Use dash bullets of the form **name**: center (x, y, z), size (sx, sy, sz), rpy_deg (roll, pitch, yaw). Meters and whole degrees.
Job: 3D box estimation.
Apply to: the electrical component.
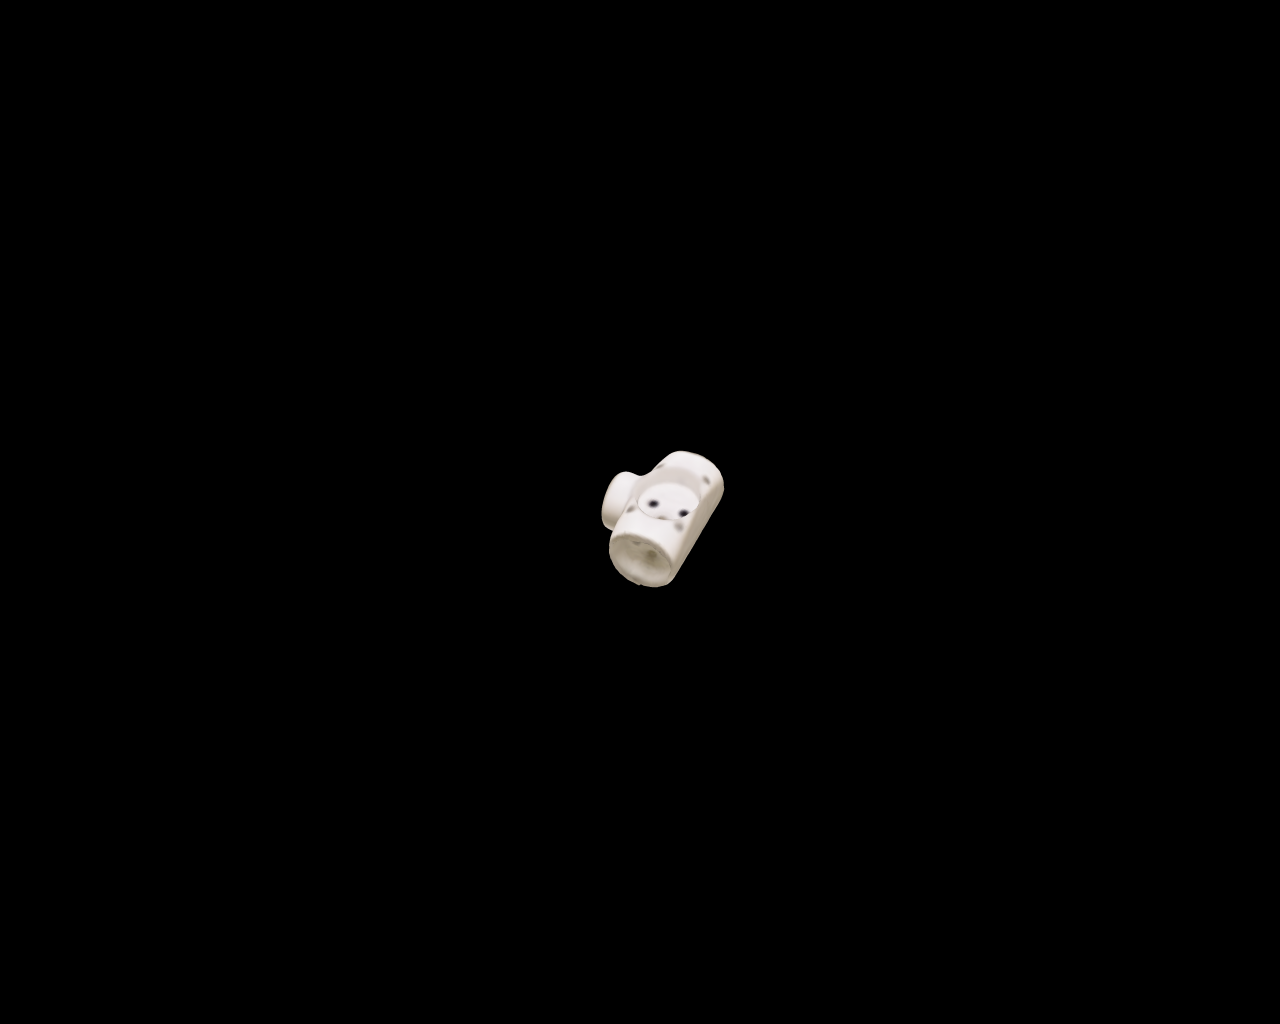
- **electrical component**: center (0.001, -0.003, 0.650), size (0.079, 0.044, 0.077), rpy_deg (20, 50, 17)
